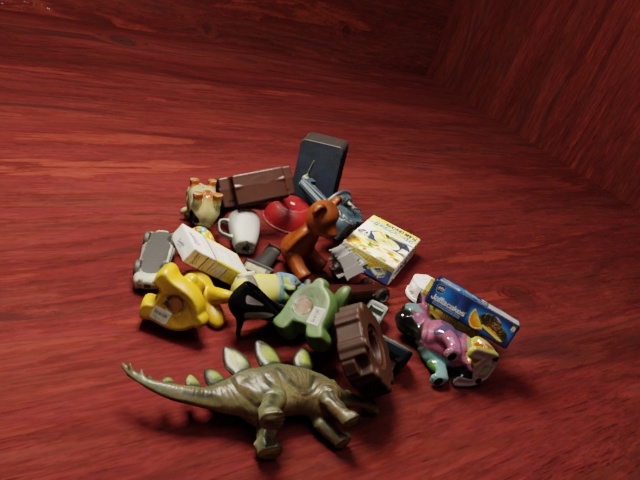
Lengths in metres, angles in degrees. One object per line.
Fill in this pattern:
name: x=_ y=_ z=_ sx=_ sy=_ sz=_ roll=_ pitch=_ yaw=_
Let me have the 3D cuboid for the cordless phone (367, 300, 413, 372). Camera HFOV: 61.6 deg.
cordless phone: x=0.141 y=0.203 z=1.179 sx=0.147 sy=0.088 sz=0.184 roll=26 pitch=27 yaw=11

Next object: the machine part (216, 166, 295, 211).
machine part: x=-0.180 y=-0.137 z=1.434 sx=0.201 sy=0.087 sz=0.201 roll=-12 pitch=7 yaw=-19

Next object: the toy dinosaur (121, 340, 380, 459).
toy dinosaur: x=-0.095 y=0.268 z=0.930 sx=0.471 sy=0.105 sz=0.199 roll=12 pitch=23 yaw=-29

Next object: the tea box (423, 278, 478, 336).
tea box: x=0.318 y=0.179 z=1.297 sx=0.170 sy=0.098 sz=0.068 roll=26 pitch=31 yaw=15

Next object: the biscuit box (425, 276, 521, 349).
biscuit box: x=0.333 y=0.156 z=1.181 sx=0.203 sy=0.062 sz=0.059 roll=31 pitch=12 yaw=14

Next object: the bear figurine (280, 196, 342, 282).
bear figurine: x=-0.005 y=-0.007 z=1.290 sx=0.132 sy=0.196 sz=0.120 roll=54 pitch=35 yaw=5

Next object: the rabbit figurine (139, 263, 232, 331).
rabbit figurine: x=-0.257 y=0.107 z=1.088 sx=0.162 sy=0.121 sz=0.173 roll=20 pitch=12 yaw=-4

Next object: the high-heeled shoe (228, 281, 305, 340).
high-heeled shoe: x=-0.073 y=0.133 z=1.107 sx=0.249 sy=0.145 sz=0.086 roll=-4 pitch=38 yaw=-30

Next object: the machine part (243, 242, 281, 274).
machine part: x=-0.139 y=0.055 z=1.304 sx=0.084 sy=0.039 sz=0.139 roll=16 pitch=32 yaw=11

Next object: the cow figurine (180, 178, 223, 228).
cow figurine: x=-0.294 y=-0.087 z=1.332 sx=0.085 sy=0.127 sz=0.195 roll=4 pitch=22 yaw=-23

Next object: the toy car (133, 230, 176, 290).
toy car: x=-0.363 y=0.040 z=1.187 sx=0.073 sy=0.056 sz=0.202 roll=6 pitch=31 yaw=-10

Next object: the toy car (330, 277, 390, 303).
toy car: x=0.076 y=0.129 z=1.287 sx=0.202 sy=0.053 sz=0.089 roll=-1 pitch=16 yaw=-32

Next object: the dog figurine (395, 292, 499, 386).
dog figurine: x=0.274 y=0.214 z=1.211 sx=0.191 sy=0.108 sz=0.219 roll=6 pitch=31 yaw=-20

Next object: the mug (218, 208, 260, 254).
mug: x=-0.200 y=-0.020 z=1.347 sx=0.109 sy=0.080 sz=0.107 roll=12 pitch=39 yaw=-23

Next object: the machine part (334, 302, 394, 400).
machine part: x=0.085 y=0.204 z=1.002 sx=0.056 sy=0.179 sz=0.179 roll=-21 pitch=28 yaw=15

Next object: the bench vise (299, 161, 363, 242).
bench vise: x=0.014 y=-0.097 z=1.486 sx=0.223 sy=0.128 sz=0.241 roll=-12 pitch=54 yaw=-50

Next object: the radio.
radio: x=-0.006 y=-0.193 z=1.587 sx=0.131 sy=0.229 sz=0.073 roll=18 pitch=30 yaw=8

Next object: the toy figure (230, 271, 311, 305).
toy figure: x=-0.108 y=0.113 z=1.185 sx=0.180 sy=0.082 sz=0.089 roll=8 pitch=31 yaw=-23

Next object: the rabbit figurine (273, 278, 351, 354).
rabbit figurine: x=-0.002 y=0.160 z=1.090 sx=0.121 sy=0.170 sz=0.159 roll=5 pitch=59 yaw=24
